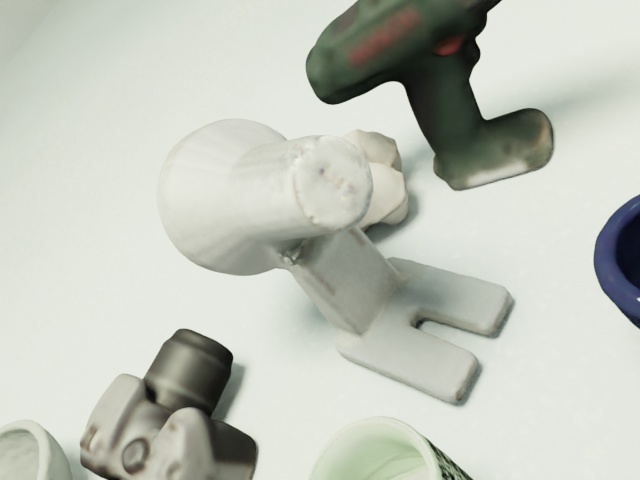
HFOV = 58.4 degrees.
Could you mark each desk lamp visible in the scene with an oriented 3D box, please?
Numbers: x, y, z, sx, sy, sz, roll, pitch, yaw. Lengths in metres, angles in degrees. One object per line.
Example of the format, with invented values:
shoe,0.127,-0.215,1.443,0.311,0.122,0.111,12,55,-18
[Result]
desk lamp,0.004,0.002,0.424,0.202,0.214,0.118,13,64,45

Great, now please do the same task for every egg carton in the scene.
egg carton,0.015,-0.042,0.568,0.150,0.070,0.107,-24,43,21

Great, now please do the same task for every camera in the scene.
camera,-0.125,0.146,0.490,0.142,0.101,0.137,2,57,40

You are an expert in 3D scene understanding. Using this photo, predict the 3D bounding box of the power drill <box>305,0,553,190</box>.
power drill,0.114,-0.141,0.464,0.229,0.209,0.075,-16,47,29

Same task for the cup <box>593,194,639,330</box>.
cup,0.223,0.023,0.318,0.117,0.095,0.091,-21,44,24

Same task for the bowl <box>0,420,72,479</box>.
bowl,-0.291,0.263,0.543,0.167,0.075,0.167,-22,44,23
